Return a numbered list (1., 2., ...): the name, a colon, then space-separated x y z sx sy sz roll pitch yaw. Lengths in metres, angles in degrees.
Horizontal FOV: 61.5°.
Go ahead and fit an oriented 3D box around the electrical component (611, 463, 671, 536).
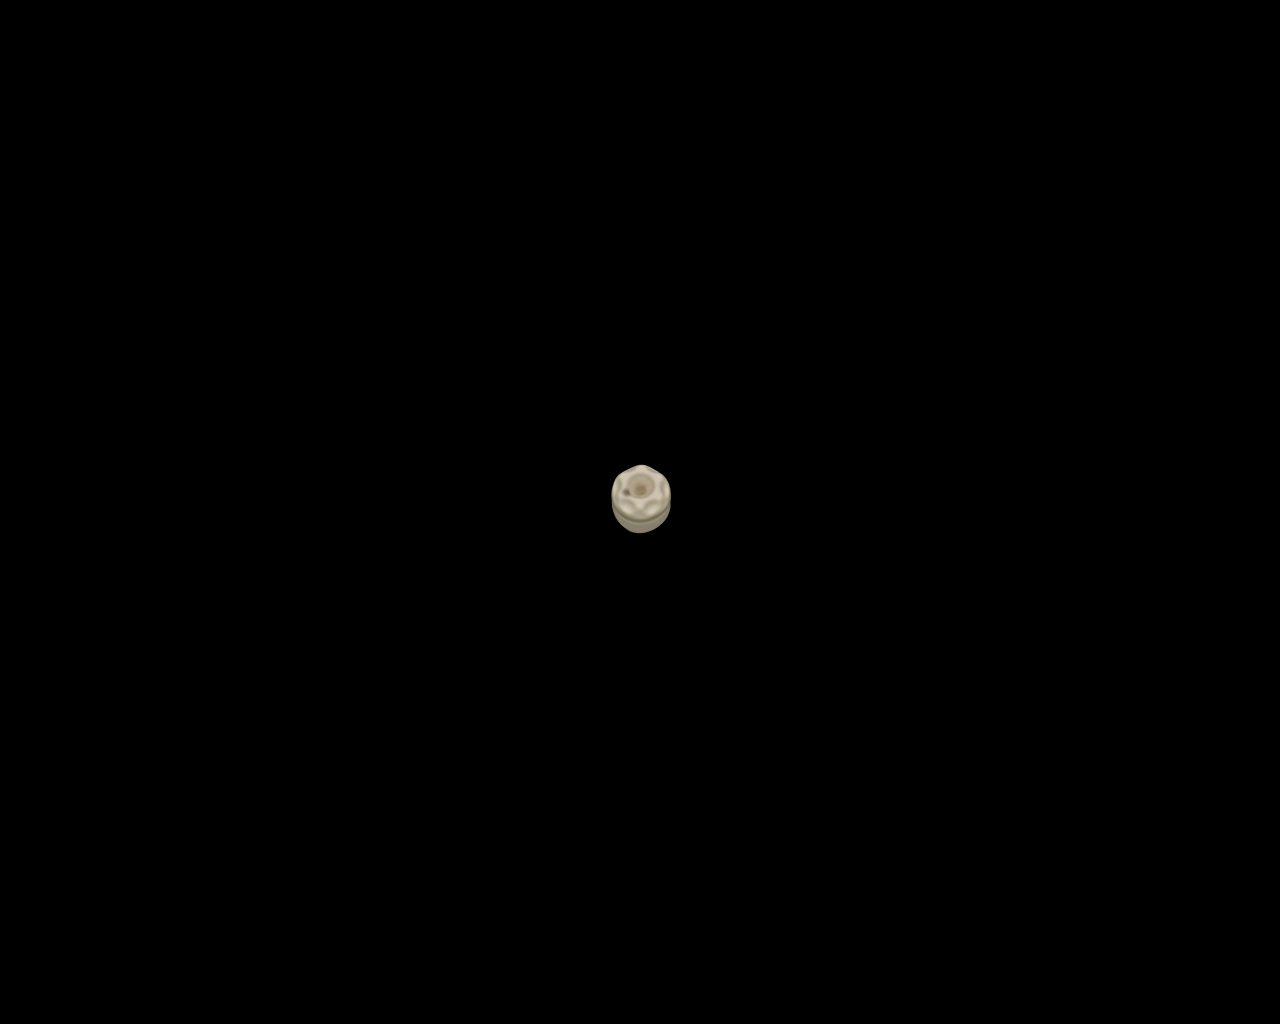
1. electrical component: 0.001 -0.003 0.650 0.035 0.035 0.061 0 -25 0
